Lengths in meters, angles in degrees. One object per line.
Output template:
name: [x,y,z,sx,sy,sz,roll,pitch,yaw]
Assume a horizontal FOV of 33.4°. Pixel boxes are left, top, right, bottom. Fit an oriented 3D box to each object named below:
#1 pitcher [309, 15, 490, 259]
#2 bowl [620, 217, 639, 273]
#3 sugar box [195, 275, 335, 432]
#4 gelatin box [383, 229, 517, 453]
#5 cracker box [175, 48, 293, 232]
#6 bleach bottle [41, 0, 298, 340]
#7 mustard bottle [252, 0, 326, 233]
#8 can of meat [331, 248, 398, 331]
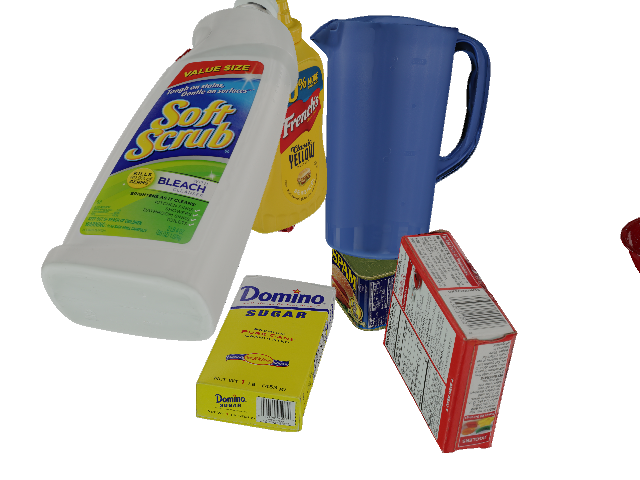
pitcher: [0.076,-0.108,1.102,0.149,0.243,0.144,11,15,32]
bowl: [0.404,0.022,1.148,0.162,0.055,0.162,-2,24,1]
sugar box: [-0.046,0.097,0.969,0.093,0.048,0.176,8,34,6]
gelatin box: [0.063,0.049,0.534,0.030,0.073,0.089,-5,35,-16]
cracker box: [-0.104,-0.125,1.364,0.164,0.214,0.072,8,24,7]
bleach bottle: [-0.078,-0.062,0.657,0.103,0.250,0.068,7,-35,12]
mustard bottle: [-0.035,-0.108,0.889,0.058,0.192,0.096,21,37,34]
can of meat: [0.050,0.043,1.229,0.057,0.084,0.102,-13,38,-18]
